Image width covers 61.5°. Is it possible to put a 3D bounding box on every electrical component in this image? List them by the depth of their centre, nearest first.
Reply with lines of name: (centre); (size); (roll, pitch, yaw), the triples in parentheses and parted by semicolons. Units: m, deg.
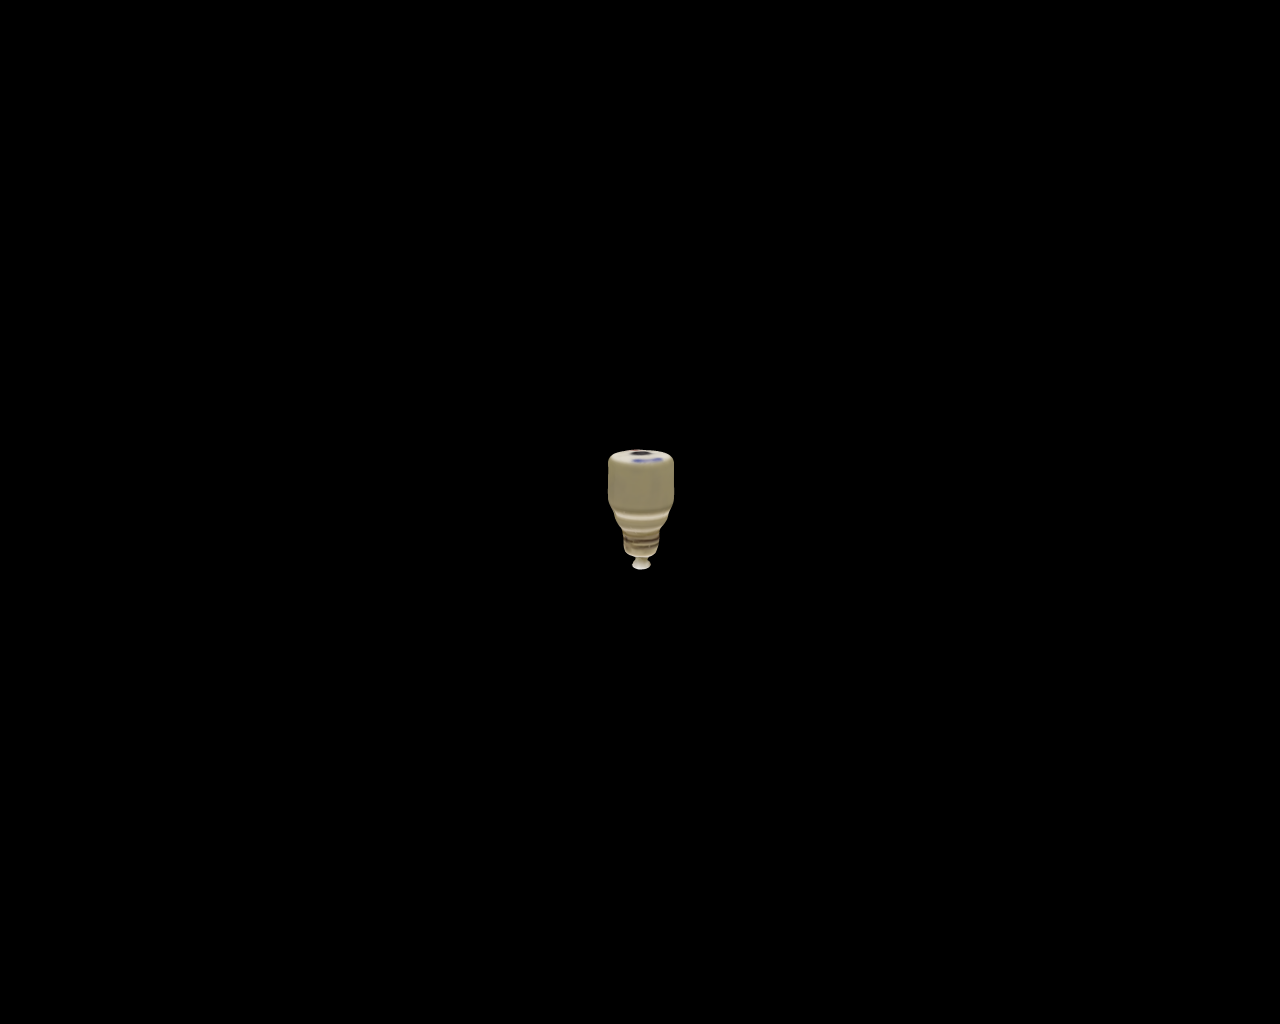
electrical component: (0.001, -0.003, 0.650); (0.040, 0.078, 0.040); (0, 15, 0)
